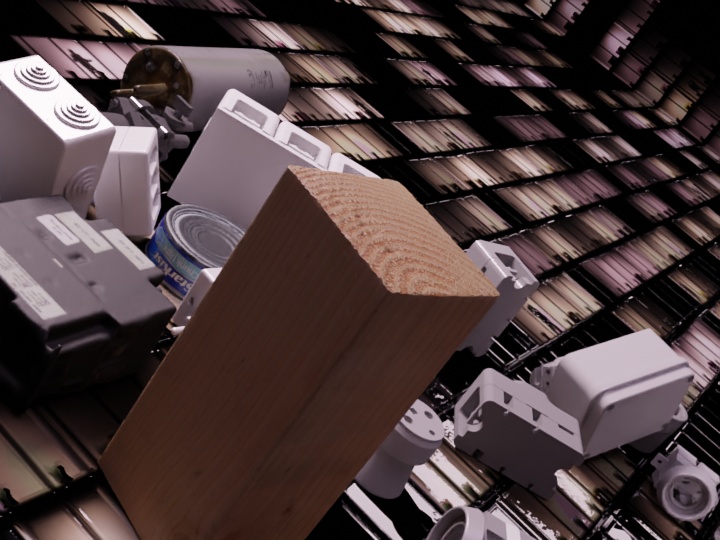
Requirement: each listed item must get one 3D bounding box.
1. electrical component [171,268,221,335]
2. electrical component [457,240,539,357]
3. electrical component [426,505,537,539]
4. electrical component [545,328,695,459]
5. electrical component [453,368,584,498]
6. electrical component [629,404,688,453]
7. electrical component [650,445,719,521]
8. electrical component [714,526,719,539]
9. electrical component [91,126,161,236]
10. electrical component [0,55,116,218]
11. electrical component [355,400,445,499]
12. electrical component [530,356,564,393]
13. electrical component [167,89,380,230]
[{"bbox_3d":[-0.091,0.043,0.702,0.083,0.047,0.076,47,27,24],"label":"electrical component"},{"bbox_3d":[0.101,0.023,0.935,0.050,0.089,0.055,10,34,-43],"label":"electrical component"},{"bbox_3d":[0.072,0.179,0.652,0.057,0.058,0.078,33,24,-12],"label":"electrical component"},{"bbox_3d":[0.218,0.105,0.912,0.113,0.078,0.057,-13,46,-30],"label":"electrical component"},{"bbox_3d":[0.121,0.122,0.826,0.089,0.050,0.055,31,24,-9],"label":"electrical component"},{"bbox_3d":[0.265,0.135,0.992,0.055,0.047,0.055,28,25,-15],"label":"electrical component"},{"bbox_3d":[0.280,0.185,0.923,0.066,0.048,0.055,39,17,7],"label":"electrical component"},{"bbox_3d":[0.347,0.224,0.861,0.056,0.108,0.108,35,24,-6],"label":"electrical component"},{"bbox_3d":[-0.185,-0.064,0.766,0.077,0.065,0.047,2,29,-2],"label":"electrical component"},{"bbox_3d":[-0.215,-0.082,0.711,0.100,0.099,0.048,42,38,15],"label":"electrical component"},{"bbox_3d":[0.024,0.116,0.707,0.045,0.055,0.045,28,25,-15],"label":"electrical component"},{"bbox_3d":[0.178,0.098,0.958,0.046,0.040,0.040,-4,45,-48],"label":"electrical component"},{"bbox_3d":[-0.067,-0.069,0.885,0.150,0.089,0.061,30,25,-11],"label":"electrical component"}]
